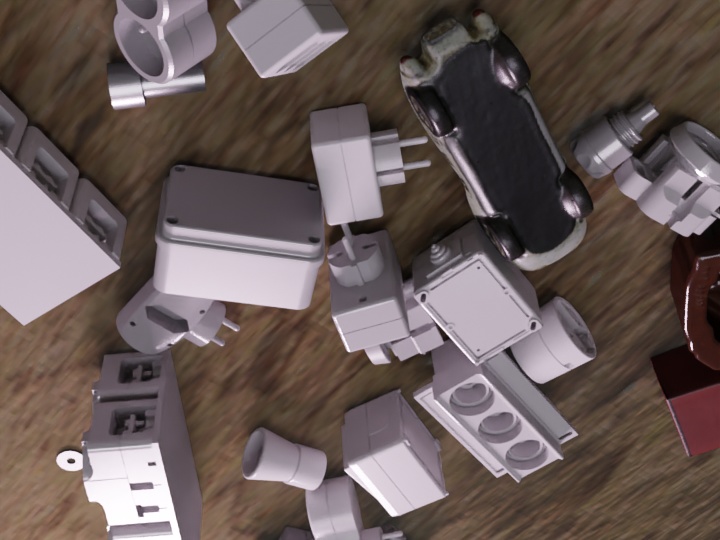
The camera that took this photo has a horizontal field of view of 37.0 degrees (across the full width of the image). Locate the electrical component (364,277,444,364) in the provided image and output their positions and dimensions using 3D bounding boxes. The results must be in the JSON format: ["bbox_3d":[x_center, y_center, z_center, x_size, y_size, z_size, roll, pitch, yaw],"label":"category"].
[{"bbox_3d":[0.028,0.042,0.824,0.055,0.048,0.066,-25,125,5],"label":"electrical component"}]

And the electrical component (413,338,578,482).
[{"bbox_3d":[0.109,0.107,0.867,0.079,0.063,0.121,-32,123,19],"label":"electrical component"}]

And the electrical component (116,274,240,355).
[{"bbox_3d":[-0.128,0.032,0.805,0.079,0.043,0.077,33,118,-26],"label":"electrical component"}]

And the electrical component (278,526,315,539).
[{"bbox_3d":[-0.079,0.273,0.990,0.077,0.047,0.065,16,124,-16],"label":"electrical component"}]

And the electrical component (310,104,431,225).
[{"bbox_3d":[0.009,-0.075,0.732,0.077,0.047,0.065,-9,127,3],"label":"electrical component"}]

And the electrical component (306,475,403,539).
[{"bbox_3d":[0.004,0.247,0.944,0.074,0.052,0.138,-13,94,5],"label":"electrical component"}]

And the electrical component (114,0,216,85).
[{"bbox_3d":[-0.106,-0.182,0.634,0.052,0.074,0.138,34,147,22],"label":"electrical component"}]

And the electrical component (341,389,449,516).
[{"bbox_3d":[0.030,0.159,0.902,0.061,0.061,0.096,-25,125,14],"label":"electrical component"}]

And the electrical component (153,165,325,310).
[{"bbox_3d":[-0.083,-0.024,0.745,0.113,0.078,0.057,7,129,-10],"label":"electrical component"}]

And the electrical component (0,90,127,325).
[{"bbox_3d":[-0.241,-0.048,0.724,0.089,0.061,0.150,-29,124,17],"label":"electrical component"}]

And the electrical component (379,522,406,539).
[{"bbox_3d":[0.031,0.273,1.000,0.055,0.048,0.066,36,117,-19],"label":"electrical component"}]

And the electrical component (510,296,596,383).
[{"bbox_3d":[0.149,0.056,0.838,0.047,0.055,0.055,-35,122,25],"label":"electrical component"}]

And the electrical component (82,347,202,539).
[{"bbox_3d":[-0.173,0.168,0.866,0.060,0.105,0.186,-4,127,-1],"label":"electrical component"}]

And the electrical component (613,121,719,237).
[{"bbox_3d":[0.227,-0.066,0.749,0.078,0.058,0.057,25,124,-21],"label":"electrical component"}]

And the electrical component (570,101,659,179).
[{"bbox_3d":[0.177,-0.092,0.739,0.061,0.035,0.035,-38,121,20],"label":"electrical component"}]

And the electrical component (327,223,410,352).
[{"bbox_3d":[0.000,0.000,0.765,0.047,0.083,0.075,-16,127,8],"label":"electrical component"}]

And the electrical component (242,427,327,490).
[{"bbox_3d":[-0.062,0.163,0.912,0.065,0.044,0.044,21,123,-25],"label":"electrical component"}]

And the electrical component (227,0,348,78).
[{"bbox_3d":[-0.053,-0.163,0.654,0.047,0.066,0.076,-33,94,19],"label":"electrical component"}]

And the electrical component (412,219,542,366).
[{"bbox_3d":[0.082,0.010,0.797,0.062,0.061,0.096,-34,115,20],"label":"electrical component"}]
